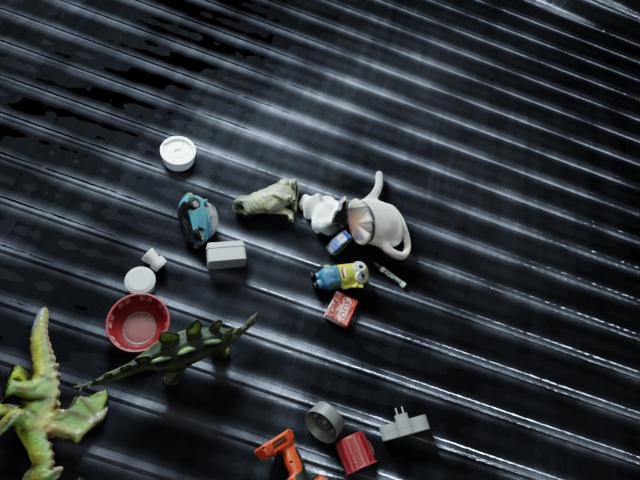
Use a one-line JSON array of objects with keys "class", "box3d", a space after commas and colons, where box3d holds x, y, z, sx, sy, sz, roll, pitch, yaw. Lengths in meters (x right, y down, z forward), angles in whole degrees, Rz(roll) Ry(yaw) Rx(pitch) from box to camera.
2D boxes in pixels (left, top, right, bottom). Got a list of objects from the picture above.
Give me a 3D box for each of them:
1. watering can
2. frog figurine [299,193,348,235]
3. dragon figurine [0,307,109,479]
[{"class": "watering can", "box3d": [0.181, -0.090, 1.672, 0.224, 0.102, 0.354, 6, 54, -38]}, {"class": "frog figurine", "box3d": [0.005, -0.083, 1.655, 0.159, 0.120, 0.140, 6, 64, 30]}, {"class": "dragon figurine", "box3d": [-0.638, 0.384, 1.247, 0.241, 0.120, 0.419, 22, 60, -22]}]
